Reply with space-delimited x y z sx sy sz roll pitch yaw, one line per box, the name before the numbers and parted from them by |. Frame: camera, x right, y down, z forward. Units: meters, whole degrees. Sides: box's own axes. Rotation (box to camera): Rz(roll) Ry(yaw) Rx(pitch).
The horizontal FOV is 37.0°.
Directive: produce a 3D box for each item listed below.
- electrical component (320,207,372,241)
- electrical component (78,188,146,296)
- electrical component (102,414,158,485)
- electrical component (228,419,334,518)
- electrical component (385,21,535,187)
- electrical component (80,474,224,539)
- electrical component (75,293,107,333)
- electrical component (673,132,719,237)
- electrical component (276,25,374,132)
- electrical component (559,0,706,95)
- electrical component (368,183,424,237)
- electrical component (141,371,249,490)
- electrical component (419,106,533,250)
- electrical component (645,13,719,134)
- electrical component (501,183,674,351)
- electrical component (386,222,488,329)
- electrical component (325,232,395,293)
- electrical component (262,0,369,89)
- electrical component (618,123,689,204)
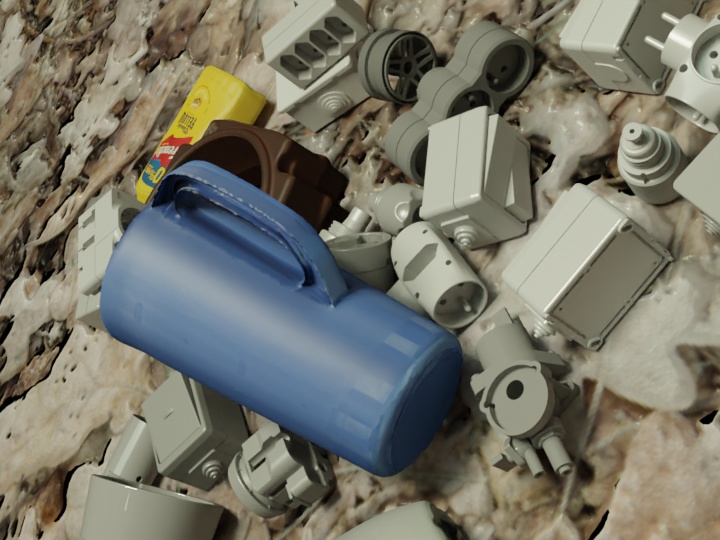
electrical component | -0.013 -0.021 0.877 0.043 0.043 0.062 29 86 50
electrical component | -0.208 -0.020 0.938 0.056 0.050 0.089 -35 46 26
electrical component | -0.199 0.172 0.945 0.043 0.043 0.081 19 81 49
electrical component | -0.061 0.149 0.809 0.057 0.058 0.078 -42 43 15
electrical component | 0.070 -0.138 0.858 0.138 0.052 0.073 -51 41 7
electrical component | -0.167 0.203 0.848 0.108 0.108 0.060 2 74 46
electrical component | -0.240 0.018 1.080 0.077 0.047 0.065 -23 51 35
electrical component | 0.249 -0.051 0.625 0.099 0.048 0.099 -49 41 11
electrical component | -0.030 -0.187 0.993 0.100 0.048 0.099 -29 48 30
electrical component | 0.191 -0.180 0.754 0.061 0.062 0.096 20 81 49
electrical component | 0.031 -0.048 0.849 0.062 0.043 0.043 23 83 51
electrical component | -0.137 0.133 0.892 0.062 0.061 0.096 -43 42 17
electrical component | 0.088 -0.062 0.785 0.061 0.062 0.096 -16 55 39
electrical component | 0.224 -0.141 0.699 0.079 0.044 0.077 38 95 27
electrical component | 0.139 0.001 0.693 0.096 0.062 0.061 -51 40 8
electrical component | 0.046 0.016 0.794 0.079 0.043 0.077 -48 41 14
electrical component | 0.000 0.000 0.832 0.055 0.055 0.047 8 111 48
electrical component | -0.042 -0.218 0.948 0.083 0.047 0.075 -35 45 25
electrical component | 0.184 -0.072 0.686 0.040 0.078 0.040 -11 66 26
